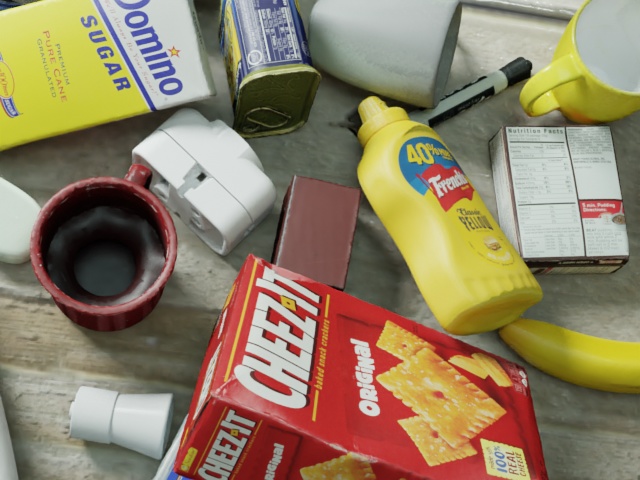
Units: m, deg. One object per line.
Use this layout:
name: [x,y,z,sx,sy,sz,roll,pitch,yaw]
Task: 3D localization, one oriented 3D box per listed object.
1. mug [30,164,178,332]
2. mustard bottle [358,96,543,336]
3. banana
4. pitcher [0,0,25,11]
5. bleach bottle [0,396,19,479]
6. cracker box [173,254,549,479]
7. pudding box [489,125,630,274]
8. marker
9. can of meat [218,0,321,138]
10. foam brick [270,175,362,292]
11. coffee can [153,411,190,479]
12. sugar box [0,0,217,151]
mug: [-0.140,0.004,0.721,0.093,0.081,0.117,18,71,-4]
mustard bottle: [0.079,-0.025,0.765,0.096,0.058,0.192,-3,56,-47]
banana: [0.231,0.081,0.786,0.197,0.037,0.069,-6,58,-12]
pitcher: [-0.177,-0.242,0.775,0.242,0.149,0.145,11,44,-10]
bleach bottle: [-0.248,0.098,0.685,0.102,0.068,0.251,-8,72,-12]
cracker box: [0.032,0.108,0.668,0.213,0.072,0.164,23,27,-7]
pudding box: [0.181,-0.031,0.810,0.090,0.039,0.113,-1,71,-9]
marker: [0.116,-0.113,0.834,0.121,0.020,0.020,-28,79,-16]
can of meat: [-0.040,-0.133,0.771,0.057,0.102,0.084,-9,72,-12]
foam brick: [-0.005,0.001,0.760,0.051,0.053,0.078,13,71,-5]
coffee can: [-0.041,0.180,0.671,0.140,0.103,0.102,28,70,-1]
sugar box: [-0.168,-0.123,0.741,0.176,0.048,0.093,-14,98,4]
